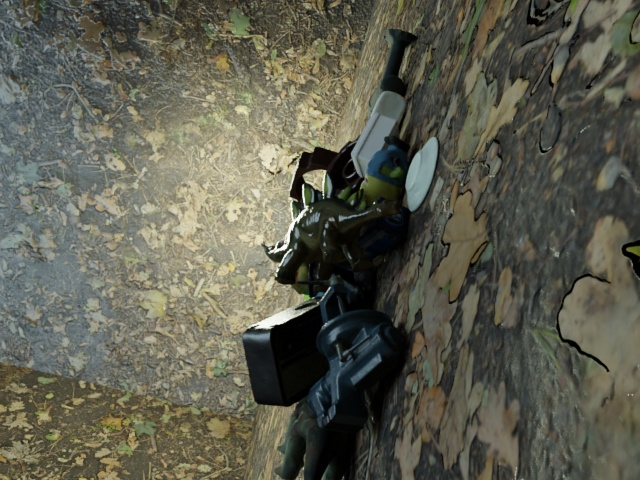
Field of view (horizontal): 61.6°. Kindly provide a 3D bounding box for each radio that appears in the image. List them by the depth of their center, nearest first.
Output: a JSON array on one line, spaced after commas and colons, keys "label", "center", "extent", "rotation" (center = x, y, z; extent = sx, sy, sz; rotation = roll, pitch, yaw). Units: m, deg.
[{"label": "radio", "center": [-0.026, 0.183, 0.934], "extent": [0.229, 0.073, 0.131], "rotation": [-18, -84, -53]}]

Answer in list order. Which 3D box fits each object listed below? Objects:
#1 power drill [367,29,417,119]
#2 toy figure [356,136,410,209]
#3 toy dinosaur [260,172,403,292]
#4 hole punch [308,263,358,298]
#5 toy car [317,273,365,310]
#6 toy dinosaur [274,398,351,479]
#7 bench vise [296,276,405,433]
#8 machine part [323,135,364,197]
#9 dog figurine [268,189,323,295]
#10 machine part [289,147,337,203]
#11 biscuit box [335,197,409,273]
[{"label": "power drill", "center": [0.173, -0.418, 1.375], "extent": [0.232, 0.086, 0.207], "rotation": [-136, 66, -85]}, {"label": "toy figure", "center": [0.122, -0.105, 1.030], "extent": [0.180, 0.089, 0.082], "rotation": [-65, -13, 8]}, {"label": "toy dinosaur", "center": [-0.010, -0.006, 1.006], "extent": [0.471, 0.105, 0.198], "rotation": [-25, 49, 51]}, {"label": "hole punch", "center": [0.022, 0.069, 1.144], "extent": [0.092, 0.116, 0.142], "rotation": [49, 146, 42]}, {"label": "toy car", "center": [0.040, 0.140, 1.083], "extent": [0.103, 0.109, 0.161], "rotation": [-19, -46, -59]}, {"label": "toy dinosaur", "center": [0.000, 0.323, 0.958], "extent": [0.405, 0.131, 0.192], "rotation": [-165, 90, -79]}, {"label": "bench vise", "center": [0.036, 0.165, 0.840], "extent": [0.241, 0.129, 0.223], "rotation": [-105, 33, -44]}, {"label": "machine part", "center": [0.086, -0.163, 1.261], "extent": [0.179, 0.056, 0.179], "rotation": [-33, 39, 31]}, {"label": "dog figurine", "center": [-0.002, -0.004, 1.207], "extent": [0.219, 0.191, 0.108], "rotation": [-41, -11, 25]}, {"label": "machine part", "center": [0.020, -0.169, 1.600], "extent": [0.200, 0.201, 0.087], "rotation": [110, 176, -49]}, {"label": "biscuit box", "center": [0.087, -0.004, 0.996], "extent": [0.202, 0.059, 0.063], "rotation": [-43, 31, 58]}]
